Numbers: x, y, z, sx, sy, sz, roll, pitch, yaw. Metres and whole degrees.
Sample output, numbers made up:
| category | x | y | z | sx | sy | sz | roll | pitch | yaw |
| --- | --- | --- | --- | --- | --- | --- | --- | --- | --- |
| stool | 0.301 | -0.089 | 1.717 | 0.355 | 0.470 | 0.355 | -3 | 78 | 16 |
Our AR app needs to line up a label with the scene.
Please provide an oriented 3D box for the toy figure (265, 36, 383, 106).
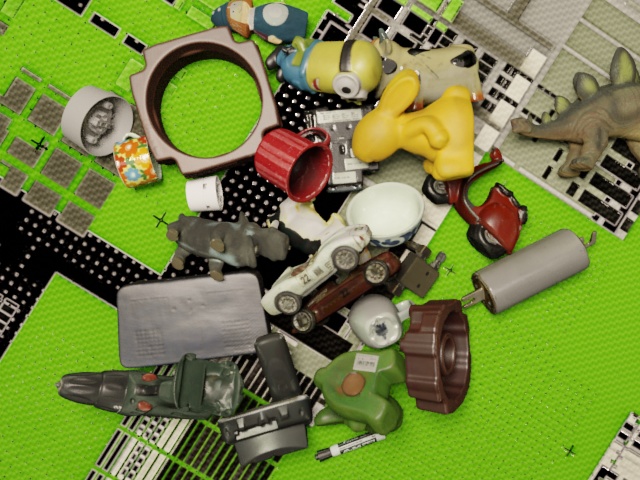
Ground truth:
| category | x | y | z | sx | sy | sz | roll | pitch | yaw |
| --- | --- | --- | --- | --- | --- | --- | --- | --- | --- |
| toy figure | 0.007 | -0.263 | 0.809 | 0.180 | 0.082 | 0.089 | 22 | 107 | 29 |

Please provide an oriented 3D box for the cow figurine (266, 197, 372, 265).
| category | x | y | z | sx | sy | sz | roll | pitch | yaw |
| --- | --- | --- | --- | --- | --- | --- | --- | --- | --- |
| cow figurine | -0.001 | -0.002 | 0.852 | 0.167 | 0.068 | 0.098 | 43 | 95 | 0 |

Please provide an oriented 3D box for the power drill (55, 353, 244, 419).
| category | x | y | z | sx | sy | sz | roll | pitch | yaw |
| --- | --- | --- | --- | --- | --- | --- | --- | --- | --- |
| power drill | -0.224 | 0.213 | 0.754 | 0.232 | 0.207 | 0.086 | 23 | 53 | -38 |

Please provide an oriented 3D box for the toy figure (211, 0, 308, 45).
| category | x | y | z | sx | sy | sz | roll | pitch | yaw |
| --- | --- | --- | --- | --- | --- | --- | --- | --- | --- |
| toy figure | -0.097 | -0.347 | 0.844 | 0.155 | 0.057 | 0.064 | 8 | 53 | -1 |

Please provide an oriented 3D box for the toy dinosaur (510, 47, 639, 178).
| category | x | y | z | sx | sy | sz | roll | pitch | yaw |
| --- | --- | --- | --- | --- | --- | --- | --- | --- | --- |
| toy dinosaur | 0.524 | -0.201 | 0.855 | 0.472 | 0.105 | 0.198 | -2 | 88 | -7 |

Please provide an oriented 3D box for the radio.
| category | x | y | z | sx | sy | sz | roll | pitch | yaw |
| --- | --- | --- | --- | --- | --- | --- | --- | --- | --- |
| radio | -0.196 | 0.120 | 0.846 | 0.230 | 0.073 | 0.131 | -7 | 91 | -4 |

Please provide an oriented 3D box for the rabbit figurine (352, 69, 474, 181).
| category | x | y | z | sx | sy | sz | roll | pitch | yaw |
| --- | --- | --- | --- | --- | --- | --- | --- | --- | --- |
| rabbit figurine | 0.131 | -0.159 | 0.777 | 0.173 | 0.122 | 0.162 | -3 | 115 | 9 |

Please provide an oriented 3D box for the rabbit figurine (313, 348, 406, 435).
| category | x | y | z | sx | sy | sz | roll | pitch | yaw |
| --- | --- | --- | --- | --- | --- | --- | --- | --- | --- |
| rabbit figurine | 0.066 | 0.257 | 0.830 | 0.159 | 0.170 | 0.121 | -8 | 49 | 22 |

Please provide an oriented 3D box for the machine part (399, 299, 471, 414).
| category | x | y | z | sx | sy | sz | roll | pitch | yaw |
| --- | --- | --- | --- | --- | --- | --- | --- | --- | --- |
| machine part | 0.182 | 0.174 | 0.822 | 0.056 | 0.179 | 0.179 | -4 | 93 | 33 |

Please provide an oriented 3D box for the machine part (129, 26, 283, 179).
| category | x | y | z | sx | sy | sz | roll | pitch | yaw |
| --- | --- | --- | --- | --- | --- | --- | --- | --- | --- |
| machine part | -0.171 | -0.207 | 0.829 | 0.201 | 0.087 | 0.201 | -17 | 94 | -2 |

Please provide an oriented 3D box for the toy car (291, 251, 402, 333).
| category | x | y | z | sx | sy | sz | roll | pitch | yaw |
| --- | --- | --- | --- | --- | --- | --- | --- | --- | --- |
| toy car | 0.036 | 0.081 | 0.827 | 0.202 | 0.089 | 0.053 | -34 | 83 | 17 |

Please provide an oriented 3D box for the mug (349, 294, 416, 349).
| category | x | y | z | sx | sy | sz | roll | pitch | yaw |
| --- | --- | --- | --- | --- | --- | --- | --- | --- | --- |
| mug | 0.103 | 0.128 | 0.841 | 0.110 | 0.107 | 0.080 | -19 | 94 | 0 |

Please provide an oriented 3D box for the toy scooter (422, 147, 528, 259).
| category | x | y | z | sx | sy | sz | roll | pitch | yaw |
| --- | --- | --- | --- | --- | --- | --- | --- | --- | --- |
| toy scooter | 0.267 | -0.069 | 0.861 | 0.135 | 0.075 | 0.184 | -43 | 88 | -2 |

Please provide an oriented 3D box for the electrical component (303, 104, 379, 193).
| category | x | y | z | sx | sy | sz | roll | pitch | yaw |
| --- | --- | --- | --- | --- | --- | --- | --- | --- | --- |
| electrical component | 0.033 | -0.142 | 0.854 | 0.115 | 0.058 | 0.134 | -4 | 92 | 0 |

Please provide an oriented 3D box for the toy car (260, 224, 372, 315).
| category | x | y | z | sx | sy | sz | roll | pitch | yaw |
| --- | --- | --- | --- | --- | --- | --- | --- | --- | --- |
| toy car | -0.005 | 0.043 | 0.791 | 0.202 | 0.073 | 0.056 | -40 | 96 | 23 |

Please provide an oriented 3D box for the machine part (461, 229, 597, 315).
| category | x | y | z | sx | sy | sz | roll | pitch | yaw |
| --- | --- | --- | --- | --- | --- | --- | --- | --- | --- |
| machine part | 0.337 | 0.050 | 0.865 | 0.243 | 0.079 | 0.079 | -26 | 93 | -3 |

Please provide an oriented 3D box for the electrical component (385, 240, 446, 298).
| category | x | y | z | sx | sy | sz | roll | pitch | yaw |
| --- | --- | --- | --- | --- | --- | --- | --- | --- | --- |
| electrical component | 0.150 | 0.048 | 0.875 | 0.078 | 0.045 | 0.102 | 29 | 93 | -31 |

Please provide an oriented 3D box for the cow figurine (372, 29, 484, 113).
| category | x | y | z | sx | sy | sz | roll | pitch | yaw |
| --- | --- | --- | --- | --- | --- | --- | --- | --- | --- |
| cow figurine | 0.151 | -0.265 | 0.843 | 0.195 | 0.085 | 0.127 | -6 | 98 | 0 |

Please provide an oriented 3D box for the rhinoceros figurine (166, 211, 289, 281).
| category | x | y | z | sx | sy | sz | roll | pitch | yaw |
| --- | --- | --- | --- | --- | --- | --- | --- | --- | --- |
| rhinoceros figurine | -0.142 | 0.004 | 0.826 | 0.191 | 0.112 | 0.073 | 7 | 120 | 15 |

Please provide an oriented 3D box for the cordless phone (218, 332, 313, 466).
| category | x | y | z | sx | sy | sz | roll | pitch | yaw |
| --- | --- | --- | --- | --- | --- | --- | --- | --- | --- |
| cordless phone | -0.094 | 0.236 | 0.822 | 0.147 | 0.089 | 0.184 | -15 | 110 | -2 |
